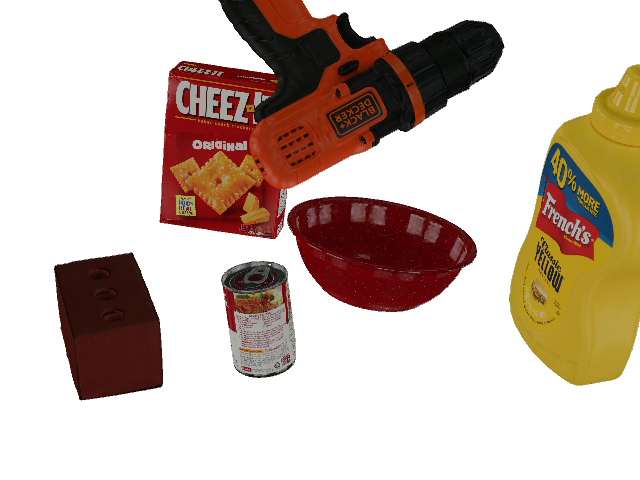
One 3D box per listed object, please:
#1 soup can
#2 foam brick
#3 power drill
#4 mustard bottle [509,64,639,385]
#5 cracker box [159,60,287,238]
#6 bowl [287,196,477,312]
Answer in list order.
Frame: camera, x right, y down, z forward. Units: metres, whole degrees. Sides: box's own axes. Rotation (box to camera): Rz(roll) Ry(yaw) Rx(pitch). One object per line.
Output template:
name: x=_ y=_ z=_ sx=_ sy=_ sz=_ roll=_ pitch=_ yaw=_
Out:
soup can: x=-0.062 y=0.081 z=1.099 sx=0.068 sy=0.102 sz=0.068 roll=-5 pitch=25 yaw=2
foam brick: x=-0.133 y=0.053 z=0.665 sx=0.053 sy=0.051 sz=0.078 roll=-9 pitch=35 yaw=-19
power drill: x=0.007 y=-0.150 z=0.688 sx=0.184 sy=0.187 sz=0.057 roll=-30 pitch=5 yaw=-11
mustard bottle: x=0.160 y=-0.013 z=0.611 sx=0.058 sy=0.192 sz=0.096 roll=-6 pitch=41 yaw=-15
cracker box: x=-0.124 y=-0.118 z=1.423 sx=0.164 sy=0.214 sz=0.072 roll=9 pitch=23 yaw=6
bowl: x=0.048 y=0.016 z=0.902 sx=0.162 sy=0.055 sz=0.162 roll=8 pitch=21 yaw=-3
